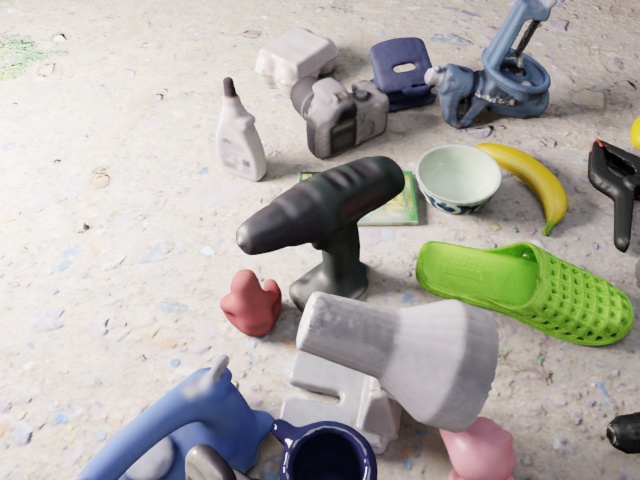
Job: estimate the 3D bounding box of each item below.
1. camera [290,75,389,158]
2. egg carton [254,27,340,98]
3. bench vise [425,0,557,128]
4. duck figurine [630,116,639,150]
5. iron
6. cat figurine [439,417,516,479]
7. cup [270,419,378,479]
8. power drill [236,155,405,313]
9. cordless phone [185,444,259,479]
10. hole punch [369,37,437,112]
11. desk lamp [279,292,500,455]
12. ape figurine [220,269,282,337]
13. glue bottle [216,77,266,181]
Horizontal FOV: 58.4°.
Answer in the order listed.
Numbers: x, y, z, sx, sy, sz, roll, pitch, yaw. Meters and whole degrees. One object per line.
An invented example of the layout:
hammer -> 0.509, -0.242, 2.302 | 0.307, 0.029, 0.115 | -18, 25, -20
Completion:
camera -> 0.022, -0.226, 0.941 | 0.143, 0.101, 0.136 | -26, 55, -19
egg carton -> -0.042, -0.327, 1.046 | 0.107, 0.069, 0.150 | 32, 58, 24
bench vise -> 0.281, -0.276, 0.901 | 0.207, 0.220, 0.121 | -17, 52, -12
duck figurine -> 0.555, -0.198, 0.920 | 0.105, 0.086, 0.077 | -36, 58, -25
iron -> -0.171, 0.216, 0.554 | 0.259, 0.141, 0.118 | -37, 59, -26
cat figurine -> 0.170, 0.228, 0.555 | 0.067, 0.118, 0.127 | -26, 55, -19
cup -> -0.002, 0.232, 0.569 | 0.117, 0.095, 0.092 | 32, 58, 24
power drill -> 0.006, 0.002, 0.684 | 0.230, 0.208, 0.075 | -37, 59, -25
cordless phone -> -0.063, 0.257, 0.491 | 0.147, 0.185, 0.094 | 33, 58, 25
hole punch -> 0.146, -0.290, 0.999 | 0.109, 0.091, 0.101 | -14, 52, -10
desk lamp -> 0.056, 0.133, 0.572 | 0.203, 0.214, 0.118 | 7, 51, 7
ape figurine -> -0.086, 0.070, 0.705 | 0.078, 0.092, 0.076 | -6, 51, -3
glue bottle -> -0.123, -0.165, 0.847 | 0.078, 0.173, 0.037 | 21, 54, 17
